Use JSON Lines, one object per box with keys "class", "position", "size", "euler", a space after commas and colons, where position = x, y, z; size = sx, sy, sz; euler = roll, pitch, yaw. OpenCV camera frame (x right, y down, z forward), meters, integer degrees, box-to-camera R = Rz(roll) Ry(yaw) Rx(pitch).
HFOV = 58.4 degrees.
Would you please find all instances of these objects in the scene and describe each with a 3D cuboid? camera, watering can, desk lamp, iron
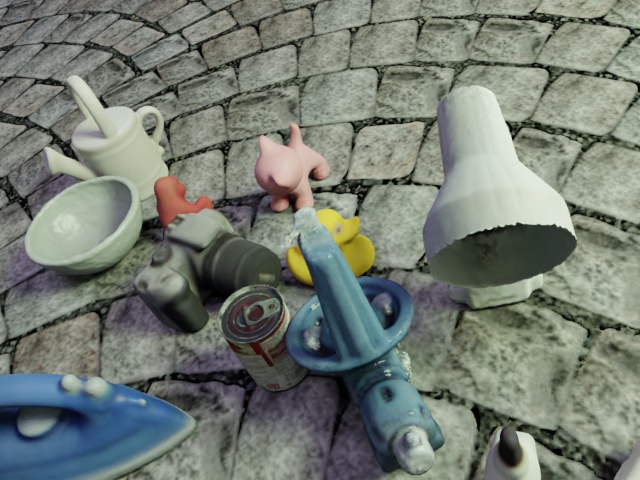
{"class": "camera", "position": [-0.126, 0.033, 0.673], "size": [0.136, 0.101, 0.143], "euler": [16, 56, 31]}
{"class": "watering can", "position": [-0.316, -0.147, 0.840], "size": [0.100, 0.194, 0.173], "euler": [16, 56, 31]}
{"class": "desk lamp", "position": [0.156, -0.023, 0.546], "size": [0.117, 0.214, 0.203], "euler": [-10, 47, 11]}
{"class": "iron", "position": [-0.268, 0.171, 0.568], "size": [0.258, 0.142, 0.118], "euler": [-11, 46, 10]}

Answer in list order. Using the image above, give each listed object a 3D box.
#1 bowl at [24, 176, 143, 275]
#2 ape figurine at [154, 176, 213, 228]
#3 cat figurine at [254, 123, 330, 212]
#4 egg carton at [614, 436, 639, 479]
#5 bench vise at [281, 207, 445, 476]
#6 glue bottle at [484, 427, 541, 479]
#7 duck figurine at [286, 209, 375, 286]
{"class": "bowl", "position": [-0.313, -0.009, 0.796], "size": [0.167, 0.075, 0.167], "euler": [-10, 47, 11]}
{"class": "ape figurine", "position": [-0.193, -0.049, 0.778], "size": [0.077, 0.092, 0.076], "euler": [14, 55, 30]}
{"class": "cat figurine", "position": [-0.044, -0.099, 0.753], "size": [0.067, 0.118, 0.128], "euler": [3, 50, 22]}
{"class": "egg carton", "position": [0.258, 0.205, 0.402], "size": [0.107, 0.069, 0.150], "euler": [27, 62, 36]}
{"class": "bench vise", "position": [0.044, 0.080, 0.486], "size": [0.122, 0.220, 0.206], "euler": [-38, 48, -16]}
{"class": "glue bottle", "position": [0.136, 0.171, 0.403], "size": [0.037, 0.173, 0.078], "euler": [1, 50, 21]}
{"class": "duck figurine", "position": [0.006, 0.002, 0.665], "size": [0.104, 0.086, 0.077], "euler": [-13, 46, 8]}
